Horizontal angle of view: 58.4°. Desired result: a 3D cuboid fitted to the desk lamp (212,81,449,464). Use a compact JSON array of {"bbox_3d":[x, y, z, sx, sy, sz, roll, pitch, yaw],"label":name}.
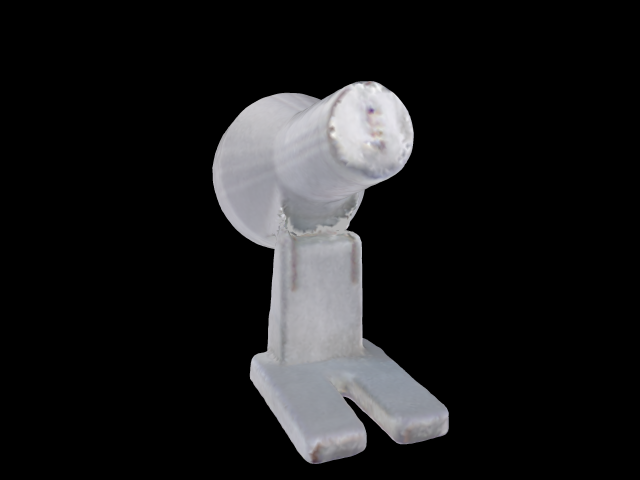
[{"bbox_3d":[0.004,0.001,0.400,0.118,0.213,0.202,-6,15,-23],"label":"desk lamp"}]
